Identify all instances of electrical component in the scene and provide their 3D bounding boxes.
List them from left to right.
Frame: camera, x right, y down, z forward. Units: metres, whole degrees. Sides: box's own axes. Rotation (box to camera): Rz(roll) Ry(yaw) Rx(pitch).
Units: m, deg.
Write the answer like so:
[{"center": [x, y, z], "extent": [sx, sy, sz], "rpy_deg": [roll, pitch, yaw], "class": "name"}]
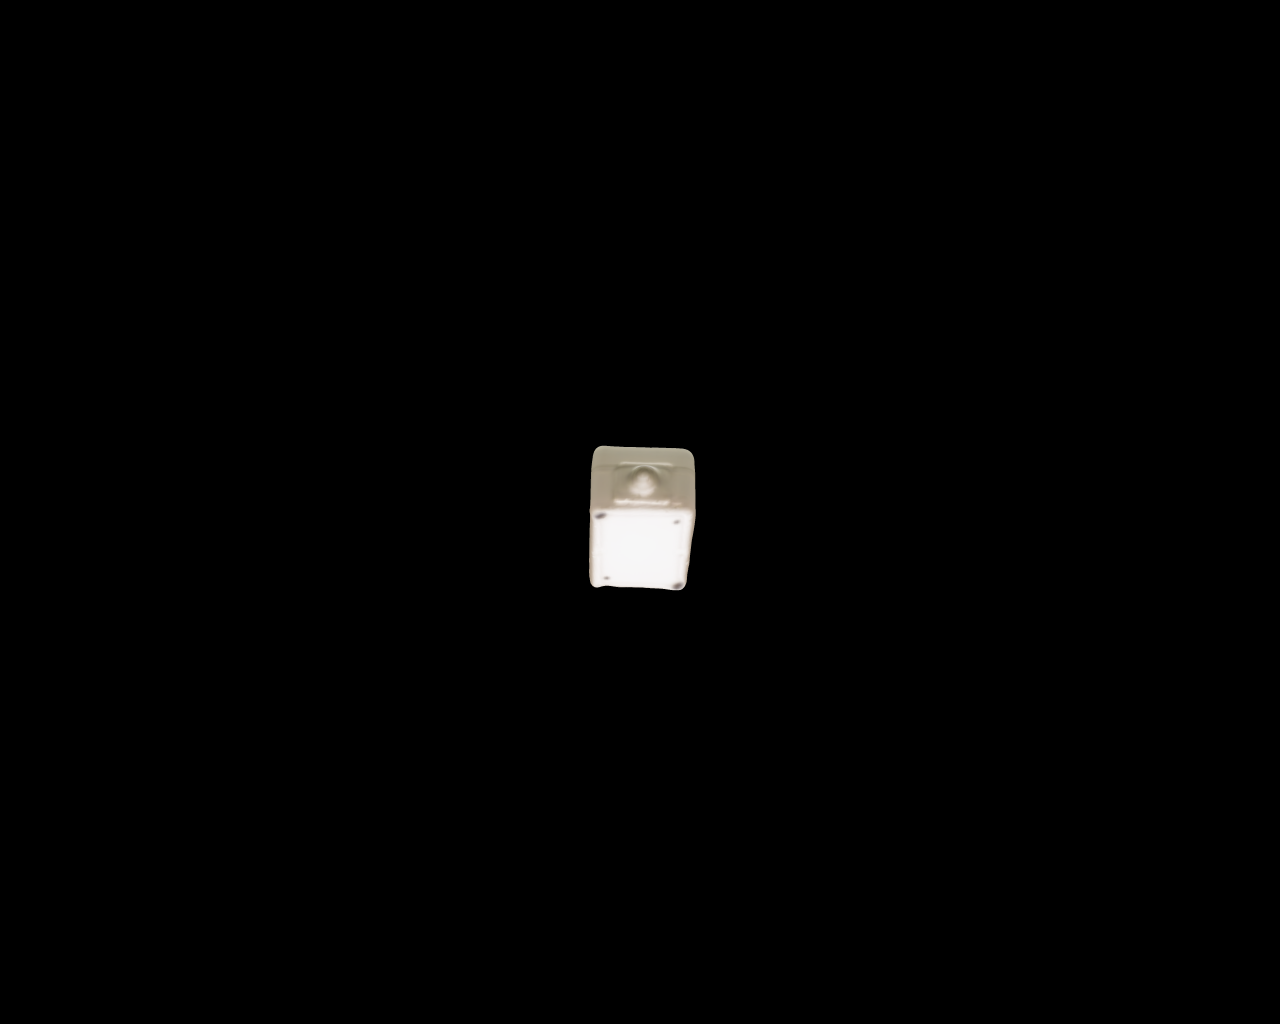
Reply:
[{"center": [0.001, -0.003, 0.650], "extent": [0.062, 0.061, 0.096], "rpy_deg": [2, -40, -2], "class": "electrical component"}]
